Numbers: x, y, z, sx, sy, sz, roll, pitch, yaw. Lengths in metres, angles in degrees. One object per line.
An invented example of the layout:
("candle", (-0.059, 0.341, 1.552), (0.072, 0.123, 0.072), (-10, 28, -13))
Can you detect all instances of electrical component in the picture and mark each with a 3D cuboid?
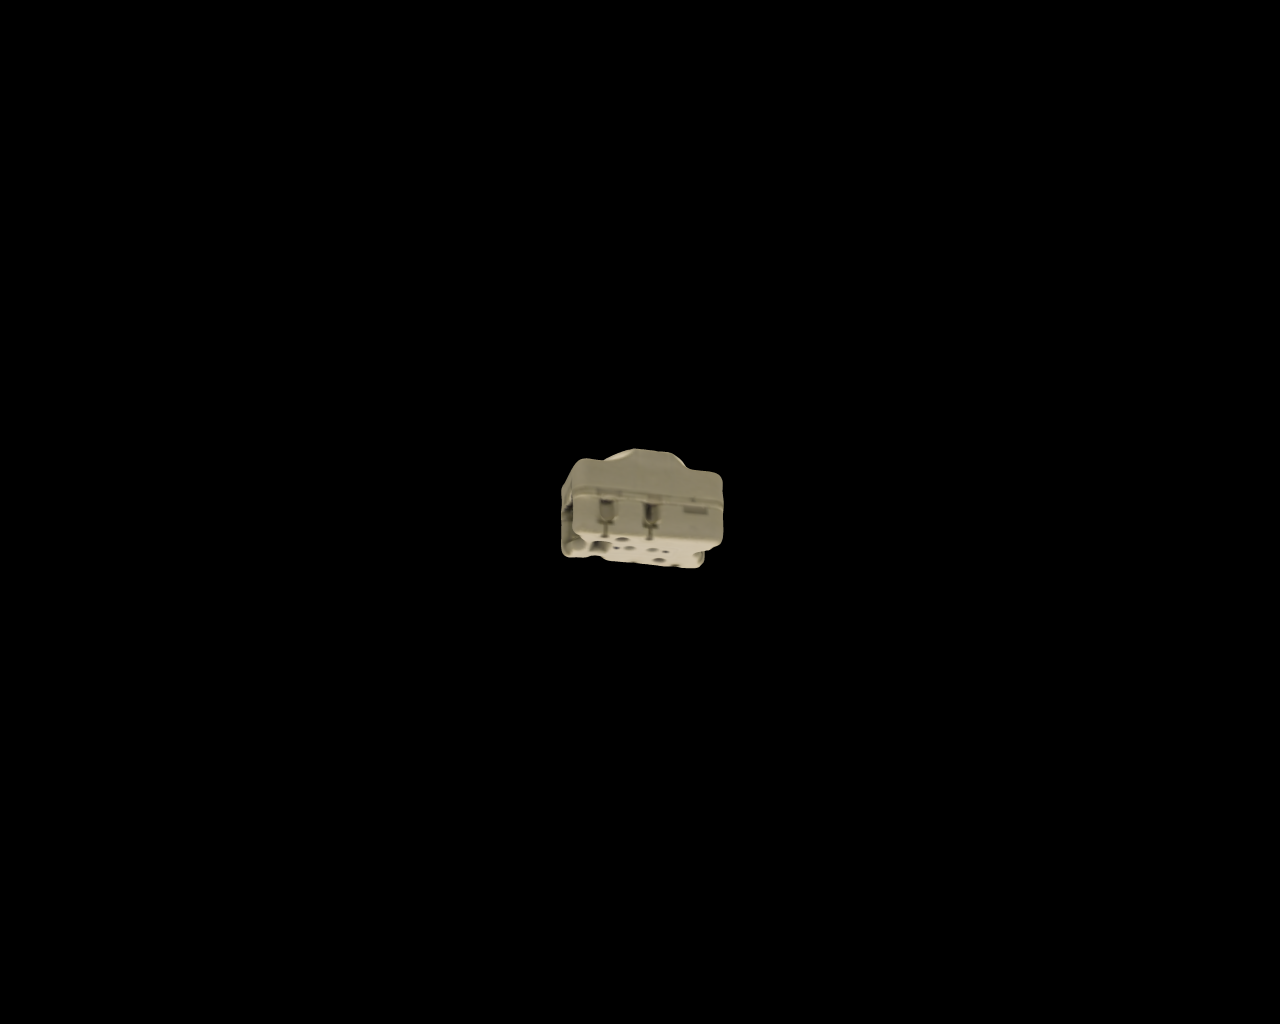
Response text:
("electrical component", (0.001, -0.003, 0.650), (0.089, 0.056, 0.050), (6, -24, -14))
